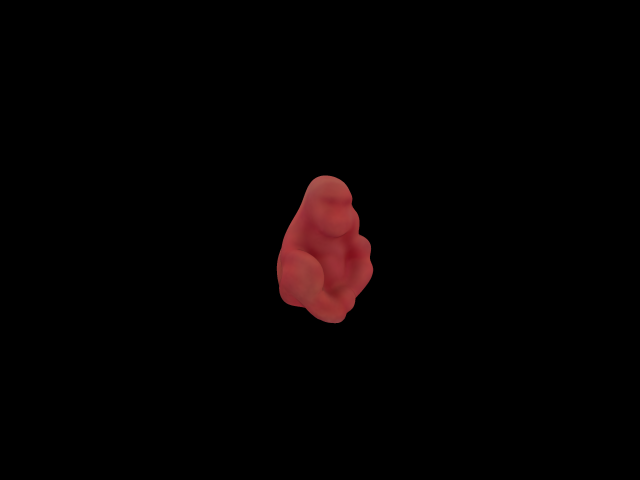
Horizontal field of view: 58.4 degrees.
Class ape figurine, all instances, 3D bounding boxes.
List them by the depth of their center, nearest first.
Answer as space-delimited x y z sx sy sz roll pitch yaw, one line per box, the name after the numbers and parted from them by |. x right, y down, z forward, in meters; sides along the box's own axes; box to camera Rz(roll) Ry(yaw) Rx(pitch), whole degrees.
0.004 0.001 0.400 0.078 0.092 0.076 -8 16 -30 | ape figurine
